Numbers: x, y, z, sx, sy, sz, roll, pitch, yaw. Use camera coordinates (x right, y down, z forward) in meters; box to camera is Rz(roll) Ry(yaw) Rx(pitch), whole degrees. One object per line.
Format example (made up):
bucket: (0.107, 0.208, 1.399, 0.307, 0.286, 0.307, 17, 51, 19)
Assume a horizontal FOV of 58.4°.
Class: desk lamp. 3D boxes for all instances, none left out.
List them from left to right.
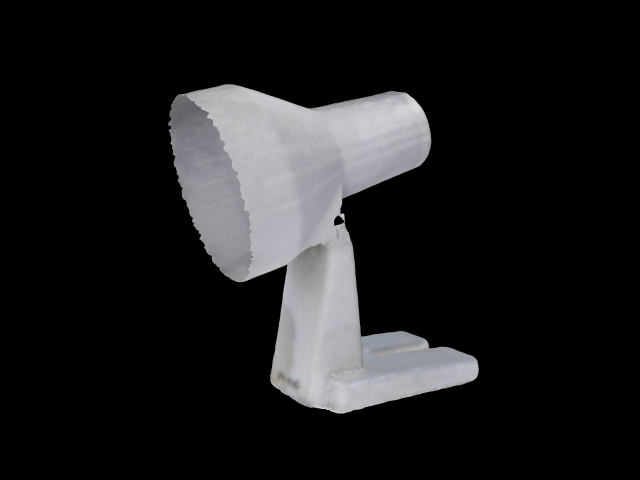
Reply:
desk lamp: (0.004, 0.001, 0.400, 0.204, 0.213, 0.117, -4, 7, -29)
